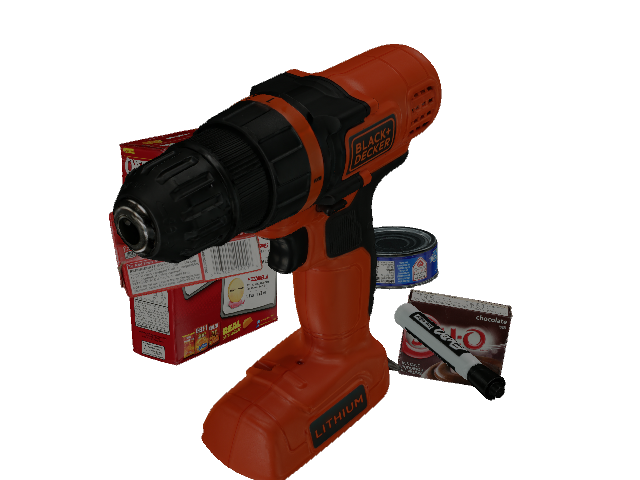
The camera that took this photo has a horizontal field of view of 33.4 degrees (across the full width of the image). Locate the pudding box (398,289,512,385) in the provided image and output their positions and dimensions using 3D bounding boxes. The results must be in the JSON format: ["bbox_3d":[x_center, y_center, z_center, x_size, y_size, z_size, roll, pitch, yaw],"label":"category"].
[{"bbox_3d":[0.145,0.107,1.159,0.113,0.090,0.039,8,23,5],"label":"pudding box"}]

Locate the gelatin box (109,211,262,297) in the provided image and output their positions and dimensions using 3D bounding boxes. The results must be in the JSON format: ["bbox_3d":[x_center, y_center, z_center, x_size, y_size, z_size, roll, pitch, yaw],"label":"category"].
[{"bbox_3d":[-0.089,-0.001,0.689,0.089,0.030,0.073,-12,30,-10],"label":"gelatin box"}]

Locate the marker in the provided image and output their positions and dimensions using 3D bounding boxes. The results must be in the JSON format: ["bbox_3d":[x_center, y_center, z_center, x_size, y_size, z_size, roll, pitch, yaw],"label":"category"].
[{"bbox_3d":[0.094,0.081,0.783,0.020,0.020,0.121,0,24,-32],"label":"marker"}]

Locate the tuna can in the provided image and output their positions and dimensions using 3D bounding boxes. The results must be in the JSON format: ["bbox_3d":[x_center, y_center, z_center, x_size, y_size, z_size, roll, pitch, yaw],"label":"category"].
[{"bbox_3d":[0.067,0.015,0.991,0.086,0.034,0.086,-2,19,1],"label":"tuna can"}]

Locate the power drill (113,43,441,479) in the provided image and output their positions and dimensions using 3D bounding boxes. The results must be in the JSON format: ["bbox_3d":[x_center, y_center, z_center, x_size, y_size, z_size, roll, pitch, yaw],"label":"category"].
[{"bbox_3d":[-0.015,0.018,0.482,0.057,0.188,0.184,28,40,31],"label":"power drill"}]

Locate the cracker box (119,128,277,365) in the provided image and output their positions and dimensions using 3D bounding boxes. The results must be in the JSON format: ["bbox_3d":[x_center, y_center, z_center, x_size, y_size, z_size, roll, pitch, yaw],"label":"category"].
[{"bbox_3d":[-0.118,-0.003,1.073,0.072,0.214,0.163,9,18,35],"label":"cracker box"}]
